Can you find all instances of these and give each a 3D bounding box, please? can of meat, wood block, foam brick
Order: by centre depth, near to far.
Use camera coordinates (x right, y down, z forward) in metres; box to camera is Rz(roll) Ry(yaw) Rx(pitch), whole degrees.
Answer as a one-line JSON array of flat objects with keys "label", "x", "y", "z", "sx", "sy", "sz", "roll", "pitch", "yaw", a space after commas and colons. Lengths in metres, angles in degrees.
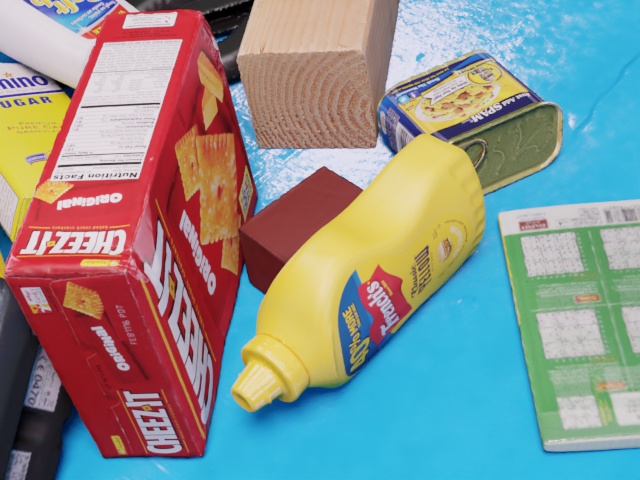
[{"label": "foam brick", "x": -0.004, "y": 0.001, "z": 0.677, "sx": 0.078, "sy": 0.053, "sz": 0.051, "roll": -38, "pitch": 52, "yaw": -23}, {"label": "can of meat", "x": 0.100, "y": -0.079, "z": 0.731, "sx": 0.102, "sy": 0.057, "sz": 0.084, "roll": -24, "pitch": 45, "yaw": -13}, {"label": "wood block", "x": 0.007, "y": -0.171, "z": 0.813, "sx": 0.091, "sy": 0.090, "sz": 0.206, "roll": 1, "pitch": 47, "yaw": 12}]

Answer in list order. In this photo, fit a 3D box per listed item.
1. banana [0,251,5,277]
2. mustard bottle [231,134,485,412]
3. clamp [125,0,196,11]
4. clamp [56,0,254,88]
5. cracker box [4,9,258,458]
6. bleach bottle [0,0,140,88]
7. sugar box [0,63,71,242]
[{"label": "banana", "x": -0.206, "y": 0.016, "z": 0.672, "sx": 0.070, "sy": 0.037, "sz": 0.198, "roll": -37, "pitch": 73, "yaw": 15}, {"label": "mustard bottle", "x": 0.019, "y": 0.028, "z": 0.616, "sx": 0.058, "sy": 0.096, "sz": 0.191, "roll": 29, "pitch": 58, "yaw": 31}, {"label": "clamp", "x": -0.137, "y": -0.208, "z": 0.908, "sx": 0.171, "sy": 0.039, "sz": 0.120, "roll": -35, "pitch": 42, "yaw": -14}, {"label": "clamp", "x": -0.122, "y": -0.145, "z": 0.848, "sx": 0.209, "sy": 0.036, "sz": 0.165, "roll": -40, "pitch": 53, "yaw": -20}, {"label": "cracker box", "x": -0.095, "y": -0.006, "z": 0.624, "sx": 0.072, "sy": 0.164, "sz": 0.213, "roll": -3, "pitch": 46, "yaw": 10}, {"label": "bleach bottle", "x": -0.176, "y": -0.156, "z": 0.802, "sx": 0.251, "sy": 0.068, "sz": 0.102, "roll": 30, "pitch": 40, "yaw": 31}, {"label": "sugar box", "x": -0.206, "y": -0.067, "z": 0.755, "sx": 0.093, "sy": 0.048, "sz": 0.176, "roll": -7, "pitch": 43, "yaw": -41}]
